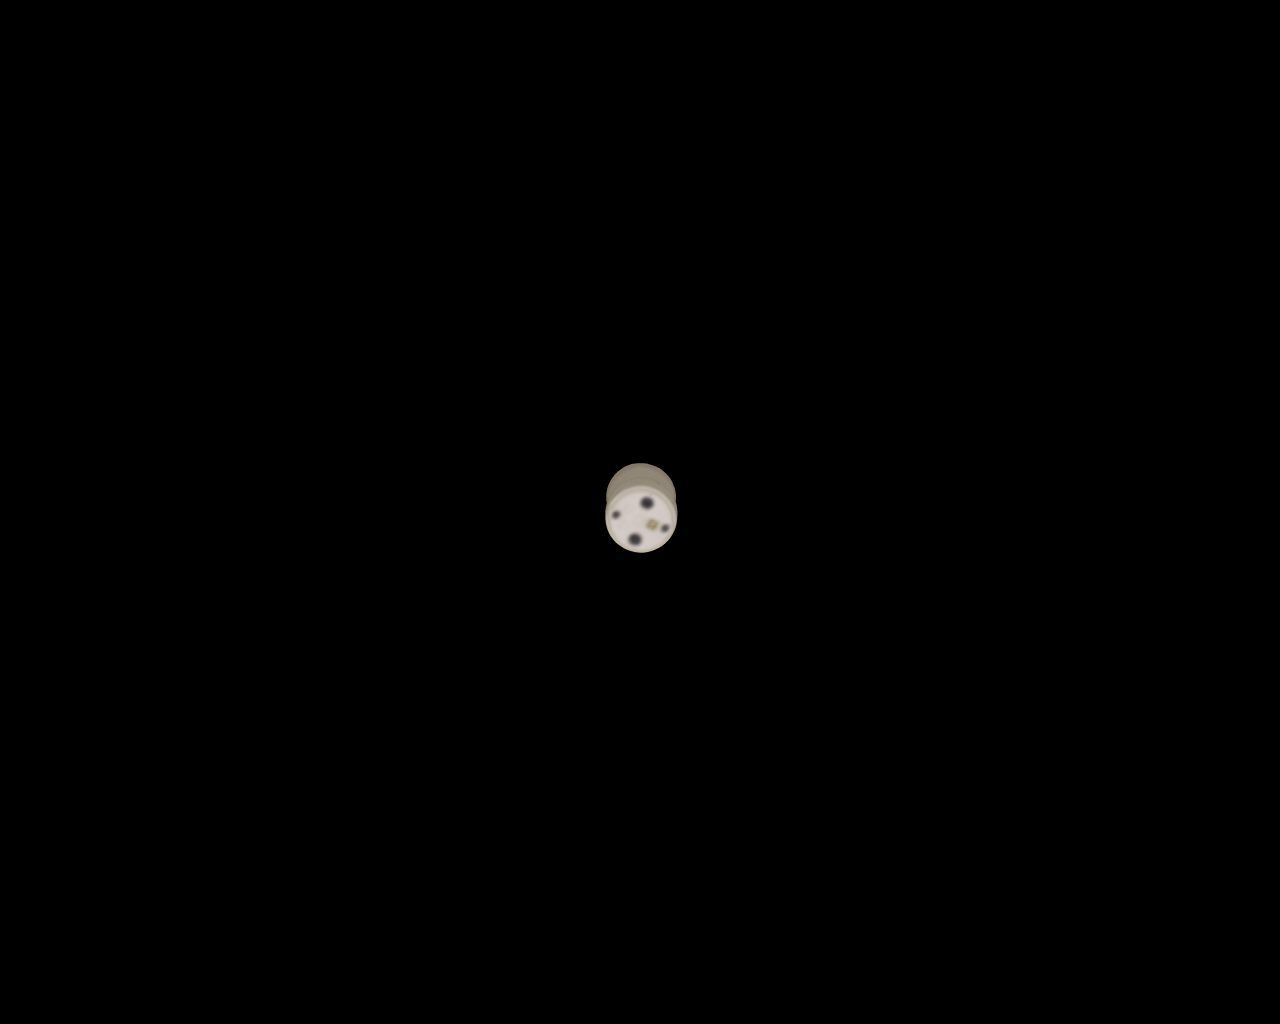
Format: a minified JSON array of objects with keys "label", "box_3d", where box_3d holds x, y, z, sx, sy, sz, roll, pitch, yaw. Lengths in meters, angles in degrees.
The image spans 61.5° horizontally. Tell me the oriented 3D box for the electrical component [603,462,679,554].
[{"label":"electrical component","box_3d":[0.001,-0.003,0.650,0.045,0.044,0.055,0,16,0]}]
